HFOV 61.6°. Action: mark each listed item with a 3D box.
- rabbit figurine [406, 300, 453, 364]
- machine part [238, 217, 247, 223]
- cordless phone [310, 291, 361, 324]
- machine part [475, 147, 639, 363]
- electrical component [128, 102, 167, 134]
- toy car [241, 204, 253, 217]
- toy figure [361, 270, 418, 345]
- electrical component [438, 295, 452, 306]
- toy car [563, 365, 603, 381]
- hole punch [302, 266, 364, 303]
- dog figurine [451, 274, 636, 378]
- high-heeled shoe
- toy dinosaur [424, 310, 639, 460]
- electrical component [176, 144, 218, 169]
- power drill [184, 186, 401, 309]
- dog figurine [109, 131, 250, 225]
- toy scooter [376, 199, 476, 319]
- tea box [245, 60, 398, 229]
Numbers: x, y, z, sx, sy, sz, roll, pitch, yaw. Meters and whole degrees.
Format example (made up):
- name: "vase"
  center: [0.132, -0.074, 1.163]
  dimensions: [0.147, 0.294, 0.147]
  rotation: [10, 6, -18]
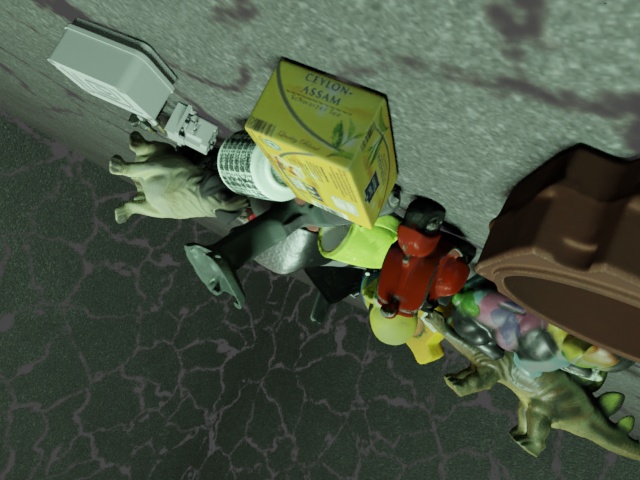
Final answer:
- name: "rabbit figurine"
  center: [0.210, 0.133, 1.002]
  dimensions: [0.173, 0.121, 0.163]
  rotation: [-12, -138, -46]
- name: "machine part"
  center: [-0.115, -0.053, 1.055]
  dimensions: [0.079, 0.079, 0.243]
  rotation: [25, 173, 14]
- name: "cordless phone"
  center: [0.043, 0.127, 1.305]
  dimensions: [0.089, 0.184, 0.146]
  rotation: [19, 169, 27]
- name: "machine part"
  center: [0.227, 0.029, 0.383]
  dimensions: [0.201, 0.087, 0.201]
  rotation: [27, 171, 4]
- name: "electrical component"
  center: [-0.248, -0.184, 0.748]
  dimensions: [0.078, 0.045, 0.102]
  rotation: [31, 171, -33]
- name: "toy car"
  center: [-0.068, -0.057, 0.845]
  dimensions: [0.202, 0.053, 0.089]
  rotation: [11, 175, 15]
- name: "toy figure"
  center: [0.107, 0.093, 0.836]
  dimensions: [0.180, 0.082, 0.089]
  rotation: [-108, 0, -74]
- name: "electrical component"
  center: [0.173, 0.054, 0.778]
  dimensions: [0.119, 0.075, 0.048]
  rotation: [38, 168, -37]
- name: "toy car"
  center: [0.325, 0.133, 0.784]
  dimensions: [0.202, 0.073, 0.056]
  rotation: [25, 169, 17]
- name: "hole punch"
  center: [0.035, 0.032, 0.949]
  dimensions: [0.142, 0.116, 0.092]
  rotation: [57, -170, -24]
- name: "dog figurine"
  center: [0.267, 0.098, 0.655]
  dimensions: [0.192, 0.108, 0.219]
  rotation: [29, 168, 9]
- name: "high-heeled shoe"
  center: [-0.002, -0.002, 0.825]
  dimensions: [0.249, 0.086, 0.145]
  rotation: [18, -155, 7]
- name: "toy dinosaur"
  center: [0.368, 0.242, 0.859]
  dimensions: [0.471, 0.198, 0.105]
  rotation: [37, -179, -1]
- name: "electrical component"
  center: [-0.184, -0.119, 0.919]
  dimensions: [0.114, 0.058, 0.134]
  rotation: [31, 172, -36]
- name: "power drill"
  center: [-0.045, -0.014, 0.636]
  dimensions: [0.232, 0.207, 0.085]
  rotation: [13, 140, 52]
- name: "dog figurine"
  center: [-0.188, -0.087, 0.797]
  dimensions: [0.191, 0.172, 0.121]
  rotation: [4, 128, 1]
- name: "toy scooter"
  center: [0.122, 0.041, 0.644]
  dimensions: [0.075, 0.135, 0.183]
  rotation: [20, 171, 34]
- name: "tea box"
  center: [0.011, -0.077, 0.486]
  dimensions: [0.098, 0.068, 0.169]
  rotation: [25, 171, 15]
